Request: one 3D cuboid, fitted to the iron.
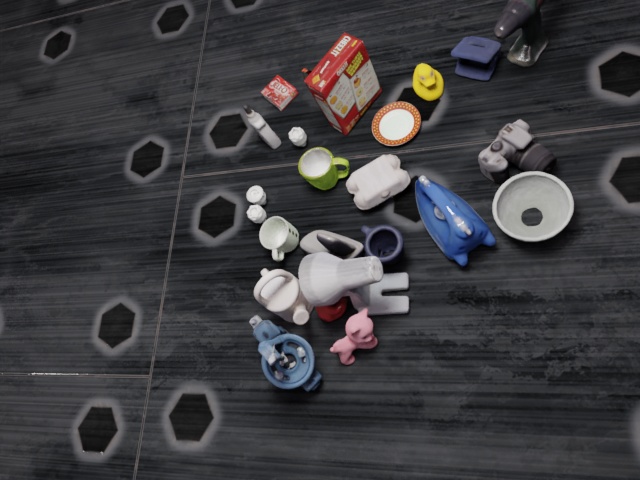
[{"bbox_3d":[0.282,-0.073,1.311,0.118,0.142,0.257,-37,62,4],"label":"iron"}]

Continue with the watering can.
[{"bbox_3d":[-0.084,0.127,1.341,0.172,0.194,0.101,21,78,26],"label":"watering can"}]

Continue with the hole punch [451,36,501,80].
[{"bbox_3d":[0.396,-0.475,1.454,0.108,0.091,0.101,21,78,26],"label":"hole punch"}]

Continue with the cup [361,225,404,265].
[{"bbox_3d":[0.150,0.015,1.353,0.117,0.095,0.092,39,87,28],"label":"cup"}]

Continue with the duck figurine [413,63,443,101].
[{"bbox_3d":[0.274,-0.423,1.483,0.077,0.086,0.104,-25,63,10],"label":"duck figurine"}]

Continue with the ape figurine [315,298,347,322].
[{"bbox_3d":[0.017,0.150,1.352,0.077,0.092,0.076,37,86,28],"label":"ape figurine"}]

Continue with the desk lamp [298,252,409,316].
[{"bbox_3d":[0.080,0.094,1.281,0.202,0.214,0.118,-6,68,18],"label":"desk lamp"}]

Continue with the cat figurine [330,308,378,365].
[{"bbox_3d":[0.076,0.216,1.289,0.128,0.118,0.067,-39,61,3],"label":"cat figurine"}]

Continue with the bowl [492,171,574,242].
[{"bbox_3d":[0.473,-0.064,1.274,0.167,0.075,0.167,-7,67,18],"label":"bowl"}]

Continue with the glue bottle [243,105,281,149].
[{"bbox_3d":[-0.165,-0.315,1.556,0.037,0.173,0.078,-43,61,0],"label":"glue bottle"}]

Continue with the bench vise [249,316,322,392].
[{"bbox_3d":[-0.107,0.253,1.285,0.206,0.220,0.121,24,80,27],"label":"bench vise"}]

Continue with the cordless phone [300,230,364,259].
[{"bbox_3d":[0.012,0.005,1.357,0.147,0.185,0.094,17,76,26],"label":"cordless phone"}]

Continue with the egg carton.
[{"bbox_3d":[0.145,-0.143,1.431,0.150,0.070,0.107,-31,62,7],"label":"egg carton"}]

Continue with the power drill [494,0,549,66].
[{"bbox_3d":[0.492,-0.517,1.368,0.075,0.209,0.230,30,82,28],"label":"power drill"}]

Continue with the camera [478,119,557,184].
[{"bbox_3d":[0.458,-0.193,1.315,0.143,0.101,0.136,-45,61,-1],"label":"camera"}]
